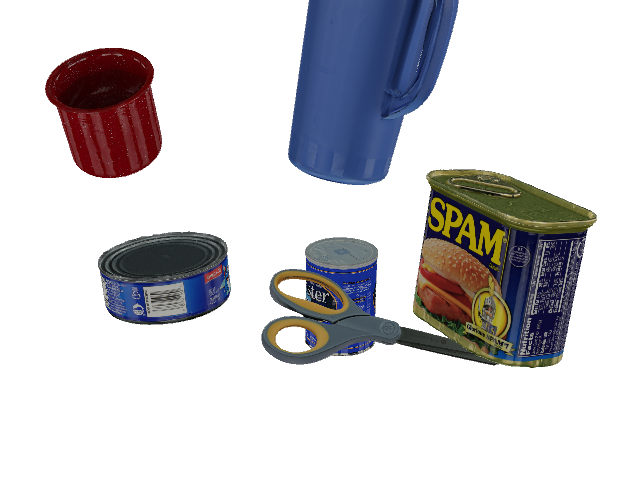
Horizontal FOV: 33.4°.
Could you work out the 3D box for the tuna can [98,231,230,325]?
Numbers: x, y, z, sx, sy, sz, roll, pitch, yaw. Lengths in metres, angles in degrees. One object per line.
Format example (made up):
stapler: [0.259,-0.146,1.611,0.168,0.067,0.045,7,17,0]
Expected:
tuna can: [-0.103,0.024,0.710,0.086,0.034,0.086,-4,20,1]

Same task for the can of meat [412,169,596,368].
can of meat: [0.097,0.014,0.593,0.057,0.084,0.102,-3,20,-29]

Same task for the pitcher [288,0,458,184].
pitcher: [0.047,-0.181,1.082,0.145,0.243,0.149,11,19,-1]

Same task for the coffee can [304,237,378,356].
coffee can: [0.029,0.079,1.517,0.103,0.140,0.103,0,22,0]

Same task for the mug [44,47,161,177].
mug: [-0.188,-0.117,0.944,0.093,0.081,0.117,-14,45,-8]

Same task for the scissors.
scissors: [0.040,0.086,0.869,0.202,0.096,0.016,26,-34,15]
